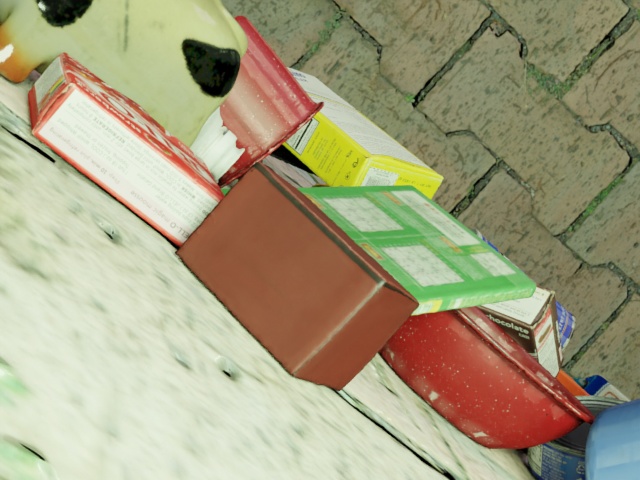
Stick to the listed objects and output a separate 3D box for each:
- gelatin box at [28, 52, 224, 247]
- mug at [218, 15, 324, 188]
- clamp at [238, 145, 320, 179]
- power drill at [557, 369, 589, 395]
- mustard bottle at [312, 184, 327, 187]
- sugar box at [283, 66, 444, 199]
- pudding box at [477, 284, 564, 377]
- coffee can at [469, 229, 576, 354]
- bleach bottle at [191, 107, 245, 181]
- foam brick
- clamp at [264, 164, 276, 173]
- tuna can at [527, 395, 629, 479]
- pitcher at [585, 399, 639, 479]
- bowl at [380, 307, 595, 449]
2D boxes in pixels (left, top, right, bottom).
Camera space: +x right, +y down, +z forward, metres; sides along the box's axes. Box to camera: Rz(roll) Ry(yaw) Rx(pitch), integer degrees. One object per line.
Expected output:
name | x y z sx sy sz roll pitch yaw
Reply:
gelatin box | -0.083 -0.039 0.467 0.089 0.030 0.073 38 6 -24
mug | -0.062 -0.093 0.718 0.081 0.093 0.117 51 -16 -10
clamp | -0.077 -0.101 0.903 0.210 0.036 0.164 37 18 29
power drill | 0.150 0.101 0.903 0.184 0.057 0.188 35 4 -26
mustard bottle | 0.028 -0.007 0.879 0.096 0.058 0.191 30 5 -3
sugar box | 0.008 -0.085 0.859 0.093 0.048 0.176 11 23 -47
pudding box | 0.114 0.056 0.761 0.114 0.039 0.090 18 -30 30
coffee can | 0.178 0.071 1.107 0.140 0.103 0.103 40 5 -9
bleach bottle | -0.146 -0.130 0.630 0.250 0.068 0.102 43 1 -10
foam brick | -0.008 0.016 0.435 0.078 0.051 0.053 43 4 26
clamp | -0.005 0.001 0.689 0.120 0.039 0.171 34 9 -6
tuna can | 0.173 0.130 0.667 0.086 0.034 0.086 -1 16 0
pitcher | 0.257 0.117 0.509 0.149 0.243 0.145 6 68 -54
bowl | 0.086 0.073 0.634 0.162 0.055 0.162 41 5 -4
